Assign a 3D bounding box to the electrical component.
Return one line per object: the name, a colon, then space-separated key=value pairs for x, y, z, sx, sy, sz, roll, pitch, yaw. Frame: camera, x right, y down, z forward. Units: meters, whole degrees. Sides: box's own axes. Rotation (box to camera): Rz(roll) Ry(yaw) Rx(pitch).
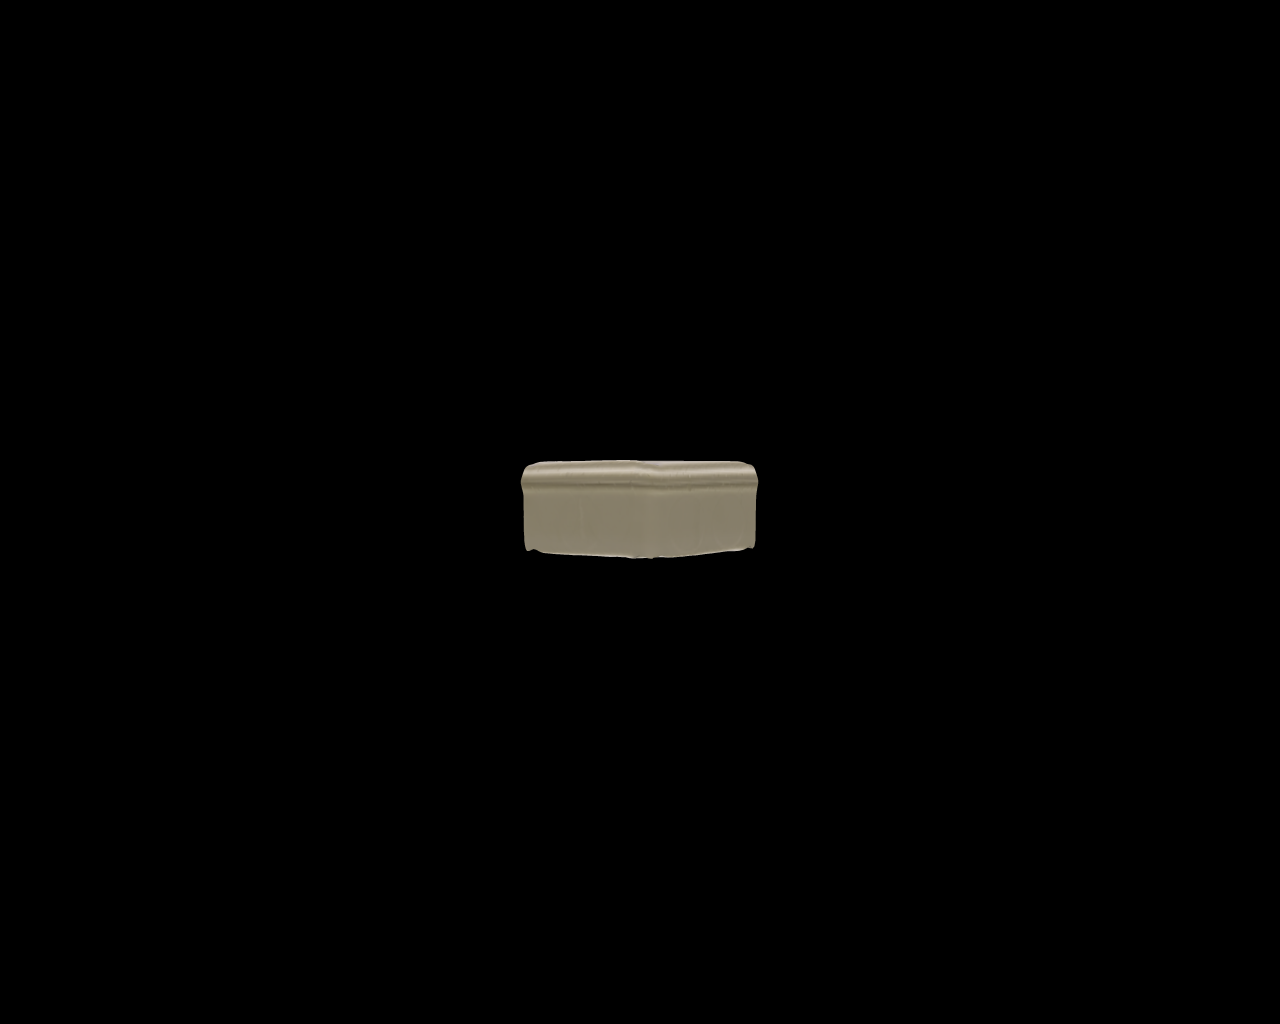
electrical component: x=0.001 y=-0.003 z=0.650 sx=0.109 sy=0.056 sz=0.109 roll=2 pitch=3 yaw=40
